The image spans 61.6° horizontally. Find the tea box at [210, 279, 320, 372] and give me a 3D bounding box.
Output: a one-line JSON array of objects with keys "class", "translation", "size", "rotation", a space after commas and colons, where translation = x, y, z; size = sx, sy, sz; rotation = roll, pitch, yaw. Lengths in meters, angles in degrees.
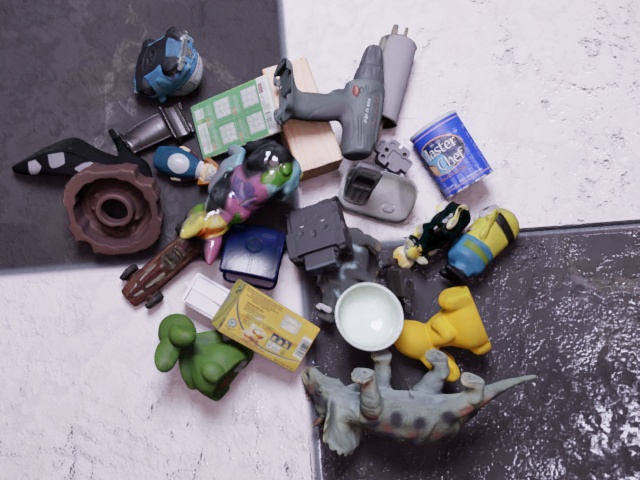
[{"class": "tea box", "translation": [-0.098, 0.155, 0.971], "size": [0.169, 0.068, 0.098], "rotation": [37, 80, -22]}]

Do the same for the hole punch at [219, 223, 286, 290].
[{"class": "hole punch", "translation": [-0.124, 0.027, 1.003], "size": [0.142, 0.092, 0.115], "rotation": [10, 79, 0]}]

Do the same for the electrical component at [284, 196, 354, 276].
[{"class": "electrical component", "translation": [-0.002, -0.003, 0.991], "size": [0.115, 0.058, 0.134], "rotation": [-20, 59, 14]}]

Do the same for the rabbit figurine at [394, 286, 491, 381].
[{"class": "rabbit figurine", "translation": [0.222, 0.177, 1.013], "size": [0.173, 0.122, 0.162], "rotation": [-18, 95, 8]}]

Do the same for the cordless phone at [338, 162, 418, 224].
[{"class": "cordless phone", "translation": [0.115, -0.100, 0.984], "size": [0.147, 0.184, 0.088], "rotation": [16, 79, -2]}]

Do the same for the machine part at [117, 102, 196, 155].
[{"class": "machine part", "translation": [-0.317, -0.207, 1.038], "size": [0.139, 0.039, 0.084], "rotation": [-25, 92, -8]}]

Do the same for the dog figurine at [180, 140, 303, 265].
[{"class": "dog figurine", "translation": [-0.149, -0.063, 0.946], "size": [0.108, 0.192, 0.219], "rotation": [52, 54, -36]}]

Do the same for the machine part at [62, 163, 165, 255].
[{"class": "machine part", "translation": [-0.370, -0.057, 0.975], "size": [0.179, 0.056, 0.179], "rotation": [-2, 114, -5]}]

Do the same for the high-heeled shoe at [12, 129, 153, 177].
[{"class": "high-heeled shoe", "translation": [-0.443, -0.120, 1.018], "size": [0.249, 0.086, 0.145], "rotation": [-14, 116, 12]}]

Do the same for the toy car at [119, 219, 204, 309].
[{"class": "toy car", "translation": [-0.284, 0.043, 1.007], "size": [0.202, 0.053, 0.089], "rotation": [-41, 91, -8]}]

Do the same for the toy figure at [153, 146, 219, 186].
[{"class": "toy figure", "translation": [-0.238, -0.134, 1.028], "size": [0.154, 0.058, 0.064], "rotation": [17, 121, -4]}]

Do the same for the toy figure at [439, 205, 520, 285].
[{"class": "toy figure", "translation": [0.310, 0.011, 1.039], "size": [0.089, 0.082, 0.180], "rotation": [44, 75, -18]}]

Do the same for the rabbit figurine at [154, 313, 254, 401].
[{"class": "rabbit figurine", "translation": [-0.231, 0.200, 0.957], "size": [0.170, 0.159, 0.121], "rotation": [36, 92, 15]}]

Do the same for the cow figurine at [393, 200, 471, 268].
[{"class": "cow figurine", "translation": [0.215, -0.005, 1.024], "size": [0.167, 0.098, 0.068], "rotation": [-43, 93, -2]}]

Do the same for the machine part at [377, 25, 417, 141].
[{"class": "machine part", "translation": [0.135, -0.311, 1.061], "size": [0.079, 0.079, 0.243], "rotation": [15, 82, -3]}]

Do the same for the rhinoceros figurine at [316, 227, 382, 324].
[{"class": "rhinoceros figurine", "translation": [0.050, 0.068, 1.017], "size": [0.112, 0.073, 0.190], "rotation": [18, 83, -3]}]

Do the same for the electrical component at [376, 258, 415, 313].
[{"class": "electrical component", "translation": [0.141, 0.085, 1.020], "size": [0.045, 0.078, 0.102], "rotation": [-9, 96, -18]}]

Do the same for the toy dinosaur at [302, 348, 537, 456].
[{"class": "toy dinosaur", "translation": [0.159, 0.296, 0.940], "size": [0.405, 0.131, 0.192], "rotation": [7, 114, 5]}]

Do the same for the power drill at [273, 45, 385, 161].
[{"class": "power drill", "translation": [0.021, -0.263, 0.966], "size": [0.207, 0.086, 0.232], "rotation": [7, 78, -28]}]

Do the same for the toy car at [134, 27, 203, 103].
[{"class": "toy car", "translation": [-0.276, -0.325, 1.016], "size": [0.103, 0.162, 0.109], "rotation": [17, 69, -46]}]
